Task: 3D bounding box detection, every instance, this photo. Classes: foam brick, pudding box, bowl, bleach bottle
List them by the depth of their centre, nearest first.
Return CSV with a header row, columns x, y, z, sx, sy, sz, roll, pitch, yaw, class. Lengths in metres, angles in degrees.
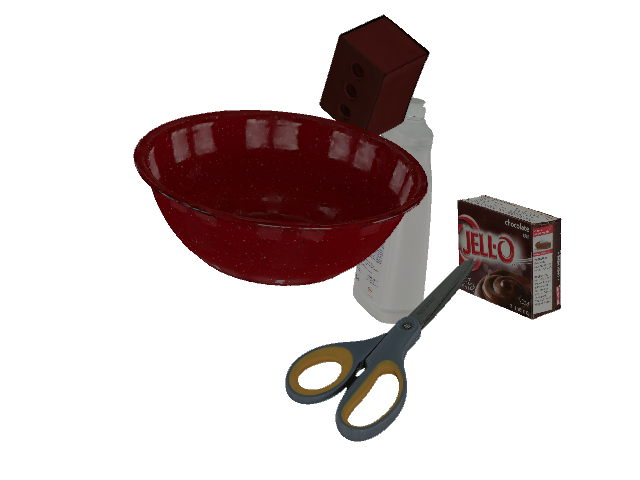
x,y,z,sx,sy,sz,roll,pitch,yaw,class
-0.024,-0.020,0.596,0.162,0.055,0.162,6,26,-3,bowl
0.041,-0.125,0.831,0.051,0.053,0.078,-32,-25,-33,foam brick
0.172,0.013,0.982,0.039,0.090,0.114,-14,19,-29,pudding box
0.093,-0.037,1.231,0.068,0.251,0.103,-2,22,-24,bleach bottle

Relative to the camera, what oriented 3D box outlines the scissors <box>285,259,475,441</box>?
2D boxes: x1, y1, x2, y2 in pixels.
x,y,z,sx,sy,sz,roll,pitch,yaw,class
0.043,0.068,0.789,0.096,0.016,0.201,10,40,19,scissors
